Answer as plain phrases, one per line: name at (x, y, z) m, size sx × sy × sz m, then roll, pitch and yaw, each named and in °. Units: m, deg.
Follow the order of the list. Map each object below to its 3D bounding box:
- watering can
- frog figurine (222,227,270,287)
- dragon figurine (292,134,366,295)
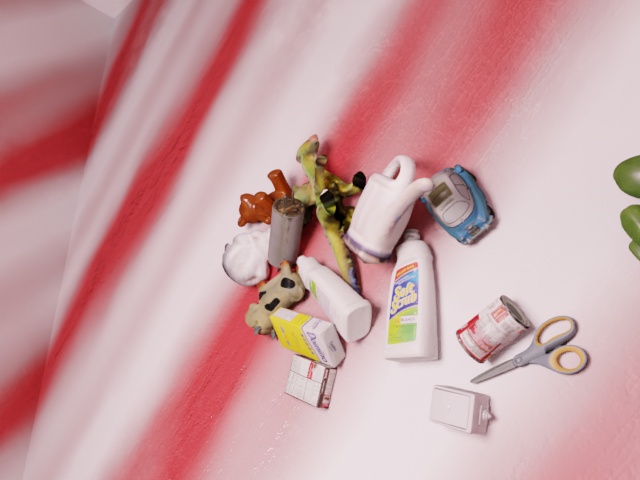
watering can at (0.129, -0.054, 0.987) m, size 0.351 × 0.104 × 0.222 m, roll -95°, pitch 27°, yaw -77°
frog figurine at (-0.169, 0.042, 1.328) m, size 0.158 × 0.124 × 0.137 m, roll -25°, pitch 91°, yaw 27°
dragon figurine at (0.004, -0.062, 1.223) m, size 0.241 × 0.122 × 0.413 m, roll -17°, pitch 75°, yaw 61°
